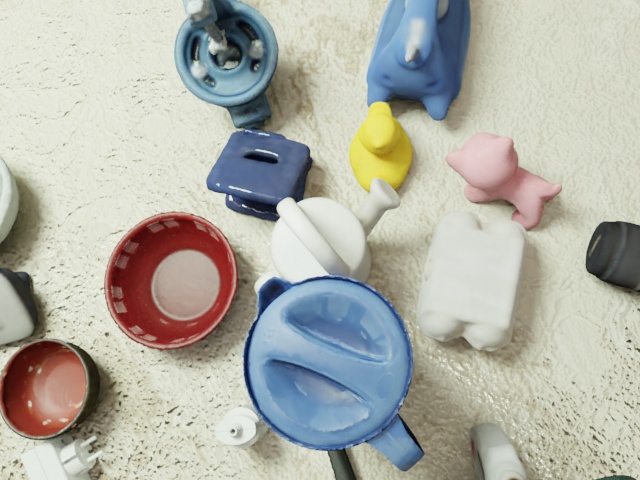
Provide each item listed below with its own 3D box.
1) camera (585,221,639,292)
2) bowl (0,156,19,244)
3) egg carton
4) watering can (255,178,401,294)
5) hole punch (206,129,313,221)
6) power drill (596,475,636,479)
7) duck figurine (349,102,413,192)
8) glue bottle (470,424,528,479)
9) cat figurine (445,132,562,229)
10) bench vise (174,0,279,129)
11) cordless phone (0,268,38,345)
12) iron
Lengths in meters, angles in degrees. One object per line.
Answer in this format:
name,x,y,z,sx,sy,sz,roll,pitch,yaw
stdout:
camera,0.365,0.008,0.603,0.136,0.101,0.143,16,81,10
bowl,-0.450,-0.042,0.727,0.167,0.075,0.167,-1,78,7
egg carton,0.168,0.044,0.636,0.107,0.069,0.150,11,80,9
watering can,0.004,0.000,0.601,0.100,0.194,0.173,31,84,12
hole punch,-0.070,-0.083,0.680,0.108,0.091,0.101,12,80,9
power drill,0.278,0.316,0.496,0.075,0.208,0.229,-20,77,3
duck figurine,0.070,-0.111,0.671,0.077,0.086,0.104,0,79,7
glue bottle,0.174,0.223,0.546,0.037,0.173,0.078,-13,77,5
cat figurine,0.204,-0.074,0.631,0.127,0.118,0.067,27,83,12
bench vise,-0.132,-0.249,0.655,0.121,0.220,0.207,-35,76,-1
cordless phone,-0.429,0.074,0.644,0.147,0.185,0.094,-14,77,4
iron,0.125,-0.281,0.671,0.118,0.141,0.258,11,80,9
